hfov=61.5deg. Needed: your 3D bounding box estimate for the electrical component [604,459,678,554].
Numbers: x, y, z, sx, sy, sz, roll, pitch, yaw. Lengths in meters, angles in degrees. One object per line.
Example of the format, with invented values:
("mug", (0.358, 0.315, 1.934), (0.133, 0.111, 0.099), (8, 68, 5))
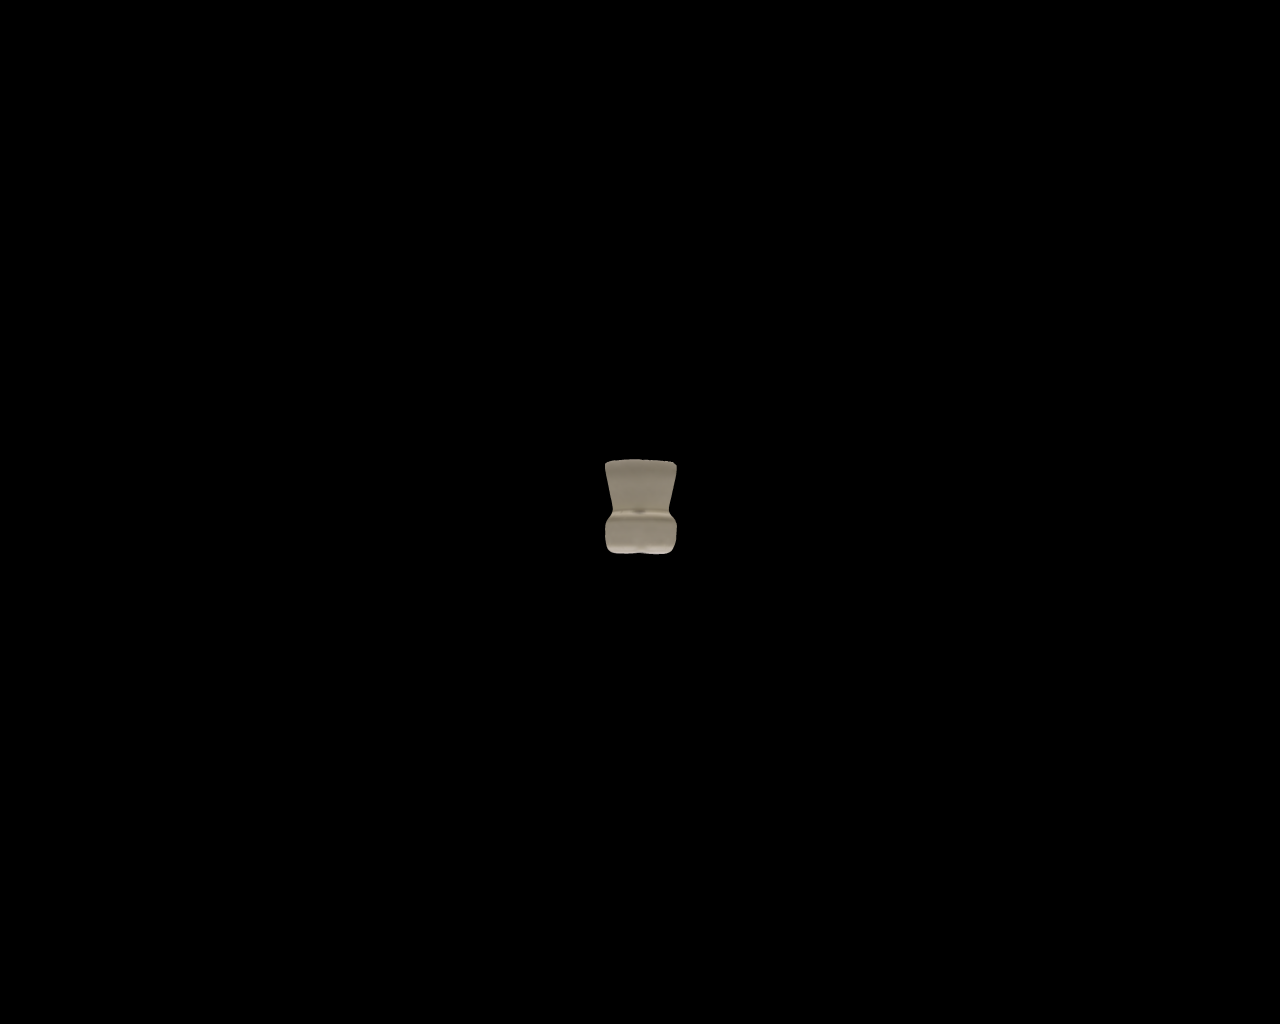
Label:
("electrical component", (0.001, -0.003, 0.650), (0.045, 0.055, 0.045), (0, -4, 0))
